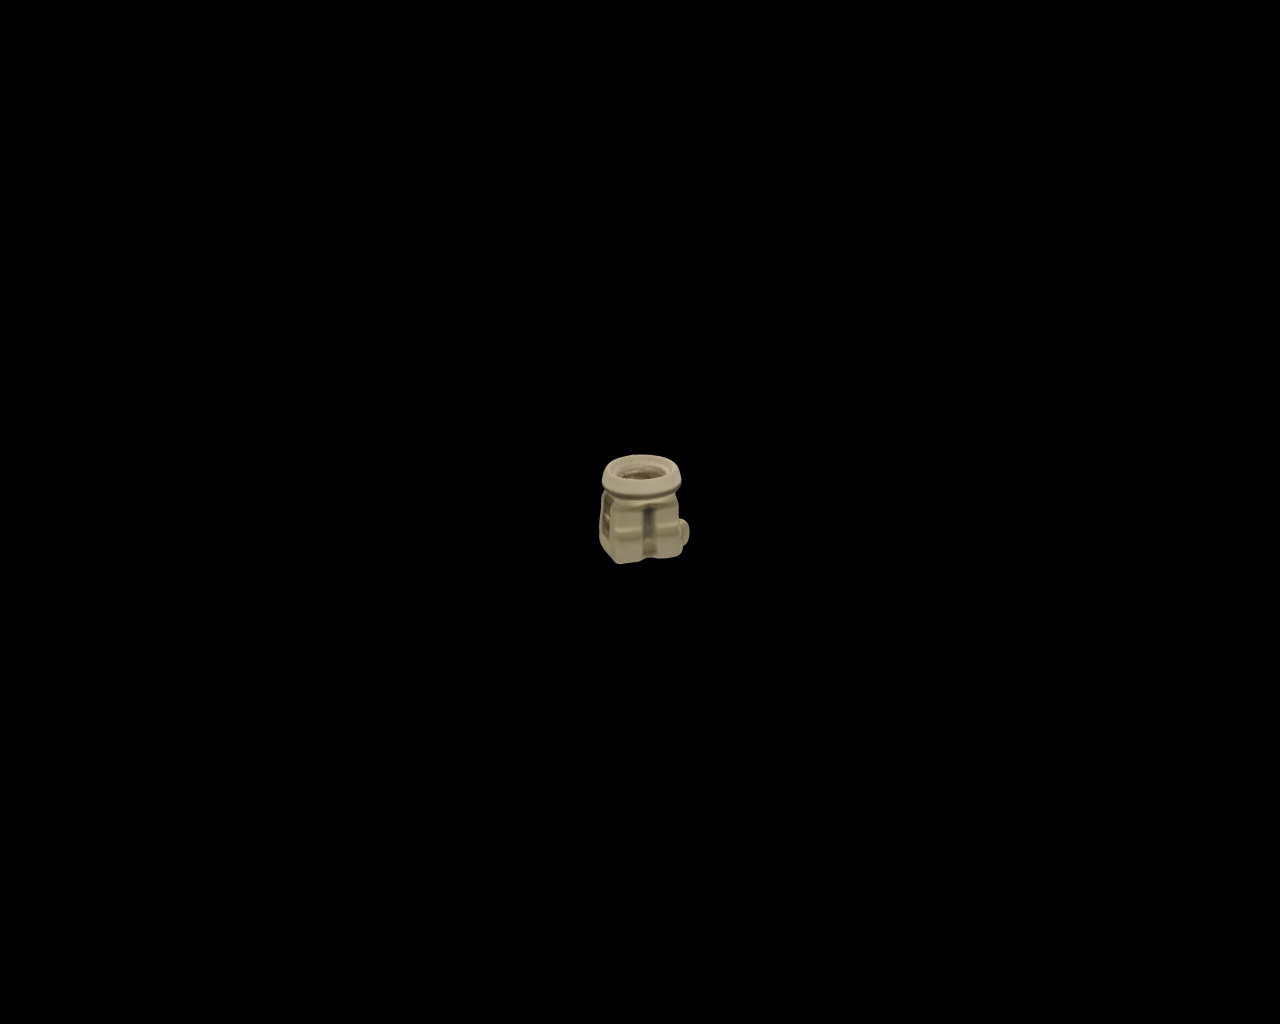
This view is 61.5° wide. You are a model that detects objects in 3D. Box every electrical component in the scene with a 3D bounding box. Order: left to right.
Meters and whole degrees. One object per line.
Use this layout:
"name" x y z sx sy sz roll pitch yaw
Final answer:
"electrical component" 0.001 -0.003 0.650 0.066 0.055 0.048 -8 24 -18
